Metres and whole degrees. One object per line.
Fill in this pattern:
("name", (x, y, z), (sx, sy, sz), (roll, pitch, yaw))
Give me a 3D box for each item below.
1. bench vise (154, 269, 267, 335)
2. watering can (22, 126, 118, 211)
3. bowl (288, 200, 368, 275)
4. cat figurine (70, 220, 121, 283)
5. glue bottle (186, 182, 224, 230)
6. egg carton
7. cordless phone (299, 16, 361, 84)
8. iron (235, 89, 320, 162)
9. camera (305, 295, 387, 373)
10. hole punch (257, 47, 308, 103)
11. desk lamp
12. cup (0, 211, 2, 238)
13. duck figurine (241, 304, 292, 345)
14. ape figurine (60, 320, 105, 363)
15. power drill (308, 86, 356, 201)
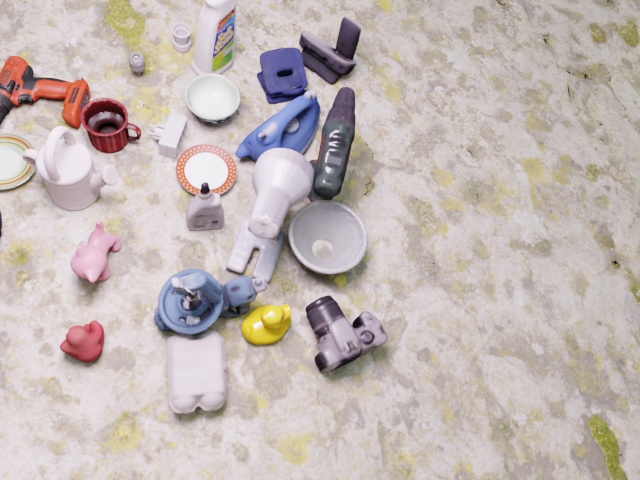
("bench vise", (-0.203, 0.087, 1.043), (0.208, 0.219, 0.121), (-32, 77, -23))
("watering can", (-0.477, -0.142, 1.093), (0.173, 0.194, 0.101), (-4, 68, -14))
("bowl", (0.011, 0.004, 1.207), (0.167, 0.074, 0.167), (5, 66, -11))
("cat figurine", (-0.426, 0.025, 1.075), (0.067, 0.117, 0.128), (12, 65, -7))
("glue bottle", (-0.226, -0.069, 1.130), (0.078, 0.173, 0.037), (-4, 68, -14))
("egg carton", (-0.225, 0.241, 1.055), (0.107, 0.069, 0.150), (-3, 68, -14))
("cordless phone", (0.028, -0.478, 1.357), (0.147, 0.185, 0.094), (32, 64, 2))
("iron", (-0.068, -0.261, 1.266), (0.118, 0.141, 0.259), (38, 65, 5))
("camera", (0.043, 0.171, 1.128), (0.143, 0.100, 0.136), (-23, 74, -21))
("hole punch", (-0.084, -0.387, 1.345), (0.109, 0.091, 0.101), (-17, 72, -19))
("desk lamp", (-0.098, -0.048, 1.128), (0.118, 0.213, 0.203), (19, 64, -4))
("cup", (-0.642, -0.021, 1.059), (0.118, 0.095, 0.091), (-23, 74, -21))
("duck figurine", (-0.100, 0.156, 1.111), (0.105, 0.086, 0.077), (-22, 74, -20))
("ape figurine", (-0.426, 0.178, 1.024), (0.078, 0.092, 0.076), (-17, 72, -19))
("power drill", (0.021, -0.179, 1.214), (0.075, 0.208, 0.229), (12, 65, -7))
